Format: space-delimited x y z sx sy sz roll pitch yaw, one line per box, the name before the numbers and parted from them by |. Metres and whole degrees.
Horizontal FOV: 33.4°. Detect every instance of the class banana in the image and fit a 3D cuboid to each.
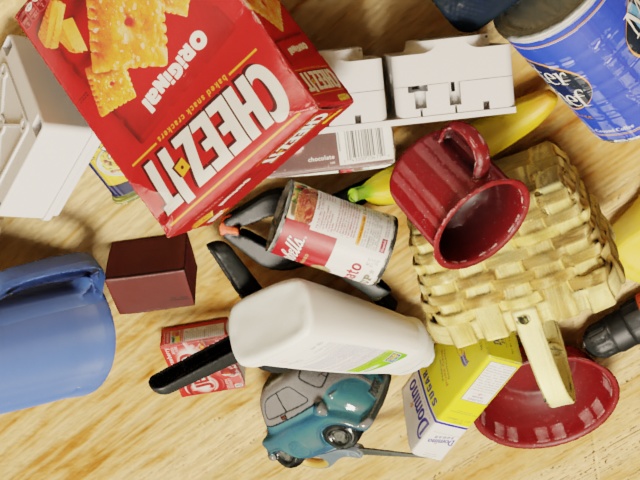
banana | 0.118 -0.075 0.941 0.198 0.069 0.037 -28 93 4

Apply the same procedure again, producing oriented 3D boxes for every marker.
marker | 0.041 0.038 1.071 0.020 0.020 0.121 -29 129 21

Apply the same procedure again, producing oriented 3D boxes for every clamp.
clamp | -0.065 0.096 1.064 0.209 0.036 0.165 20 106 -42
clamp | -0.007 0.001 1.000 0.171 0.039 0.120 -4 100 4

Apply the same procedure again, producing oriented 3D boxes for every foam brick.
foam brick | -0.161 0.033 1.030 0.078 0.051 0.053 -7 134 3

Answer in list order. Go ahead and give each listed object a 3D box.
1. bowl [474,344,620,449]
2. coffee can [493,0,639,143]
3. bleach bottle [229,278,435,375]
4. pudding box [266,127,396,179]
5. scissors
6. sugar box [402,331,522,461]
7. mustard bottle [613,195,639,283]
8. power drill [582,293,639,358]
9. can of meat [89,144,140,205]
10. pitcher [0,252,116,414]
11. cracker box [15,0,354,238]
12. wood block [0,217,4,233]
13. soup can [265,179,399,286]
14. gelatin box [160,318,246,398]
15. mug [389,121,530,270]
bowl | 0.244 0.162 1.179 0.162 0.055 0.162 -2 134 -2
coffee can | 0.218 -0.158 0.842 0.103 0.103 0.140 -34 127 25
bleach bottle | 0.029 0.100 1.060 0.103 0.068 0.250 -26 153 31
pudding box | 0.007 -0.076 0.913 0.113 0.090 0.039 -5 94 2
scissors | 0.036 0.249 1.230 0.202 0.016 0.096 8 148 18
sugar box | 0.145 0.146 1.131 0.048 0.093 0.176 18 129 -19
mustard bottle | 0.345 -0.041 0.993 0.096 0.058 0.192 11 131 -12
power drill | 0.397 0.110 1.140 0.185 0.057 0.187 -30 129 24
can of meat | -0.156 -0.089 0.911 0.102 0.057 0.084 -22 129 15
pitcher | -0.303 0.091 0.942 0.145 0.242 0.149 1 97 33
cracker box | -0.105 -0.135 0.783 0.164 0.072 0.214 -38 83 28
wood block | -0.399 -0.013 0.942 0.206 0.090 0.091 -9 132 5
soup can | 0.010 -0.006 0.944 0.102 0.068 0.069 19 130 -9
gelatin box | -0.123 0.127 1.136 0.073 0.030 0.089 -9 133 5
mug | 0.110 -0.045 0.863 0.093 0.082 0.117 -21 140 -20
